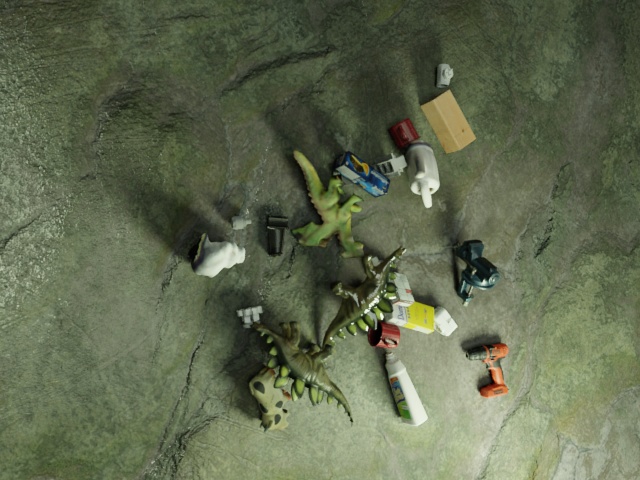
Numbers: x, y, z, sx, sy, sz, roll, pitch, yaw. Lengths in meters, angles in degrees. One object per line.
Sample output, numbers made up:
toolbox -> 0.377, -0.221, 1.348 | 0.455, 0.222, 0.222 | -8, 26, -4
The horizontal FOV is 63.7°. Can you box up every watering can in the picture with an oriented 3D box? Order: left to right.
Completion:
watering can -> 0.345, -0.241, 1.748 | 0.104, 0.343, 0.228 | -11, 72, 13

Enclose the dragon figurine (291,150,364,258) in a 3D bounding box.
dragon figurine -> 0.005, -0.086, 1.710 | 0.408, 0.122, 0.244 | 38, 84, -14

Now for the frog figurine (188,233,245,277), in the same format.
frog figurine -> -0.310, 0.059, 1.579 | 0.158, 0.125, 0.135 | 22, 114, -27
